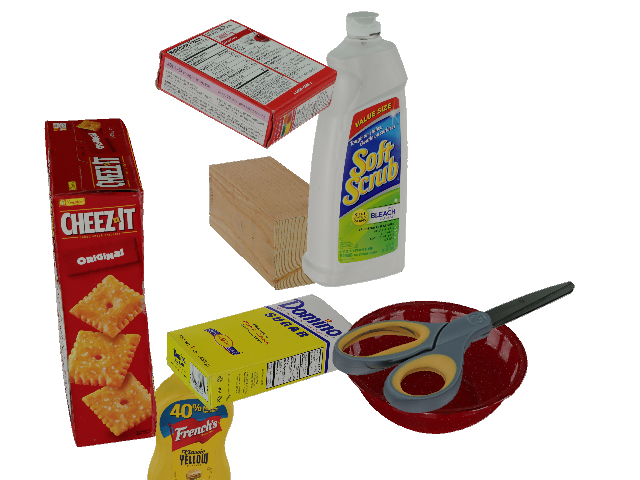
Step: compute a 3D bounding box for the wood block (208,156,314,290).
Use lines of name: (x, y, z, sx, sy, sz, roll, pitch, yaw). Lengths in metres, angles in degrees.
wood block: (-0.058, -0.026, 1.310, 0.090, 0.090, 0.206, -10, 26, -25)

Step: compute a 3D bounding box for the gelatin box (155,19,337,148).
gelatin box: (-0.046, -0.100, 0.668, 0.089, 0.030, 0.073, 29, 40, 19)

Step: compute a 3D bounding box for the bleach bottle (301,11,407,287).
bleach bottle: (0.032, -0.086, 1.005, 0.102, 0.251, 0.068, -10, 24, -22)

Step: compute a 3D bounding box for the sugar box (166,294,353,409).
sugar box: (-0.056, 0.108, 1.073, 0.175, 0.048, 0.093, -16, 33, -30)

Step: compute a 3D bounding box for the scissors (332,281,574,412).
scissors: (0.108, 0.071, 0.728, 0.201, 0.016, 0.096, -9, 34, -17)

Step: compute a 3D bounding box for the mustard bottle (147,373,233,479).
mustard bottle: (-0.150, 0.211, 1.239, 0.096, 0.192, 0.058, 0, 15, -16)

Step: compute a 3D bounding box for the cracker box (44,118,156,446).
cracker box: (-0.176, 0.028, 0.852, 0.072, 0.214, 0.164, -5, 26, -14)

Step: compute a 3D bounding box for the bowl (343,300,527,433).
bowl: (0.098, 0.119, 0.939, 0.162, 0.055, 0.162, 0, 32, 0)
